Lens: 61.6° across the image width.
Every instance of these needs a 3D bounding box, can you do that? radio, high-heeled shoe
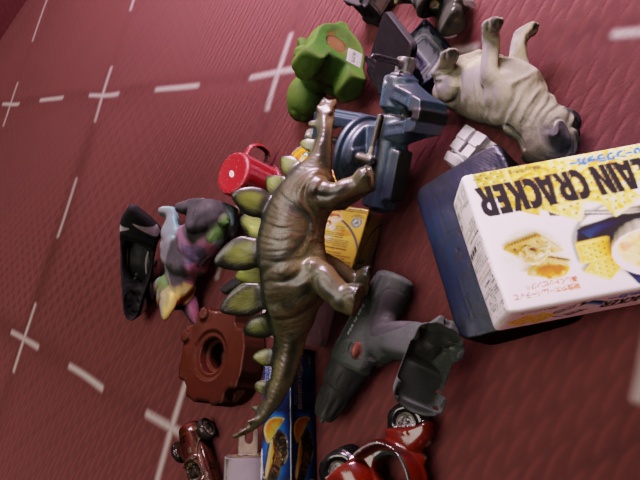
[{"bbox_3d":[0.215,0.010,0.672,0.131,0.073,0.230,-29,57,29],"label":"radio"},{"bbox_3d":[-0.369,0.049,1.053,0.086,0.248,0.145,12,56,5],"label":"high-heeled shoe"}]

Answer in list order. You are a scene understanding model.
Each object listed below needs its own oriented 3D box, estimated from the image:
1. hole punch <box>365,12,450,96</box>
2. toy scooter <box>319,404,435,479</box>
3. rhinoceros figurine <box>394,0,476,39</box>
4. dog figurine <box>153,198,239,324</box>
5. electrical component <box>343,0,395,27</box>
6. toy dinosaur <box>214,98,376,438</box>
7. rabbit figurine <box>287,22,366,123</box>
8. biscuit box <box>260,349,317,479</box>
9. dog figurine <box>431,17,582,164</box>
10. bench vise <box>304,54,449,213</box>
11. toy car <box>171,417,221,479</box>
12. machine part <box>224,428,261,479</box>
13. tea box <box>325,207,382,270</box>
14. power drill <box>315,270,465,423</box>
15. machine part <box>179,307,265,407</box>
[{"bbox_3d":[0.138,-0.276,0.834,0.142,0.092,0.115,64,149,32],"label":"hole punch"},{"bbox_3d":[0.086,0.303,0.674,0.184,0.075,0.135,-42,54,15],"label":"toy scooter"},{"bbox_3d":[0.175,-0.378,0.820,0.073,0.112,0.190,122,153,-45],"label":"rhinoceros figurine"},{"bbox_3d":[-0.238,0.044,1.006,0.192,0.108,0.219,-9,74,36],"label":"dog figurine"},{"bbox_3d":[0.102,-0.434,0.913,0.048,0.074,0.119,39,105,40],"label":"electrical component"},{"bbox_3d":[-0.032,0.039,0.714,0.199,0.105,0.471,6,87,15],"label":"toy dinosaur"},{"bbox_3d":[-0.012,-0.285,0.925,0.170,0.121,0.159,-44,38,49],"label":"rabbit figurine"},{"bbox_3d":[-0.046,0.263,0.801,0.059,0.062,0.202,-16,66,34],"label":"biscuit box"},{"bbox_3d":[0.236,-0.167,0.709,0.172,0.121,0.190,145,112,-65],"label":"dog figurine"},{"bbox_3d":[0.063,-0.163,0.799,0.241,0.129,0.223,23,121,45],"label":"bench vise"},{"bbox_3d":[-0.193,0.394,0.883,0.089,0.053,0.202,-40,53,17],"label":"toy car"},{"bbox_3d":[-0.106,0.406,0.790,0.079,0.079,0.243,-15,65,35],"label":"machine part"},{"bbox_3d":[-0.002,-0.002,0.825,0.170,0.068,0.098,12,75,28],"label":"tea box"},{"bbox_3d":[0.083,0.156,0.692,0.232,0.086,0.207,-66,16,-8],"label":"power drill"},{"bbox_3d":[-0.174,0.201,0.930,0.179,0.056,0.179,-13,69,35],"label":"machine part"}]
